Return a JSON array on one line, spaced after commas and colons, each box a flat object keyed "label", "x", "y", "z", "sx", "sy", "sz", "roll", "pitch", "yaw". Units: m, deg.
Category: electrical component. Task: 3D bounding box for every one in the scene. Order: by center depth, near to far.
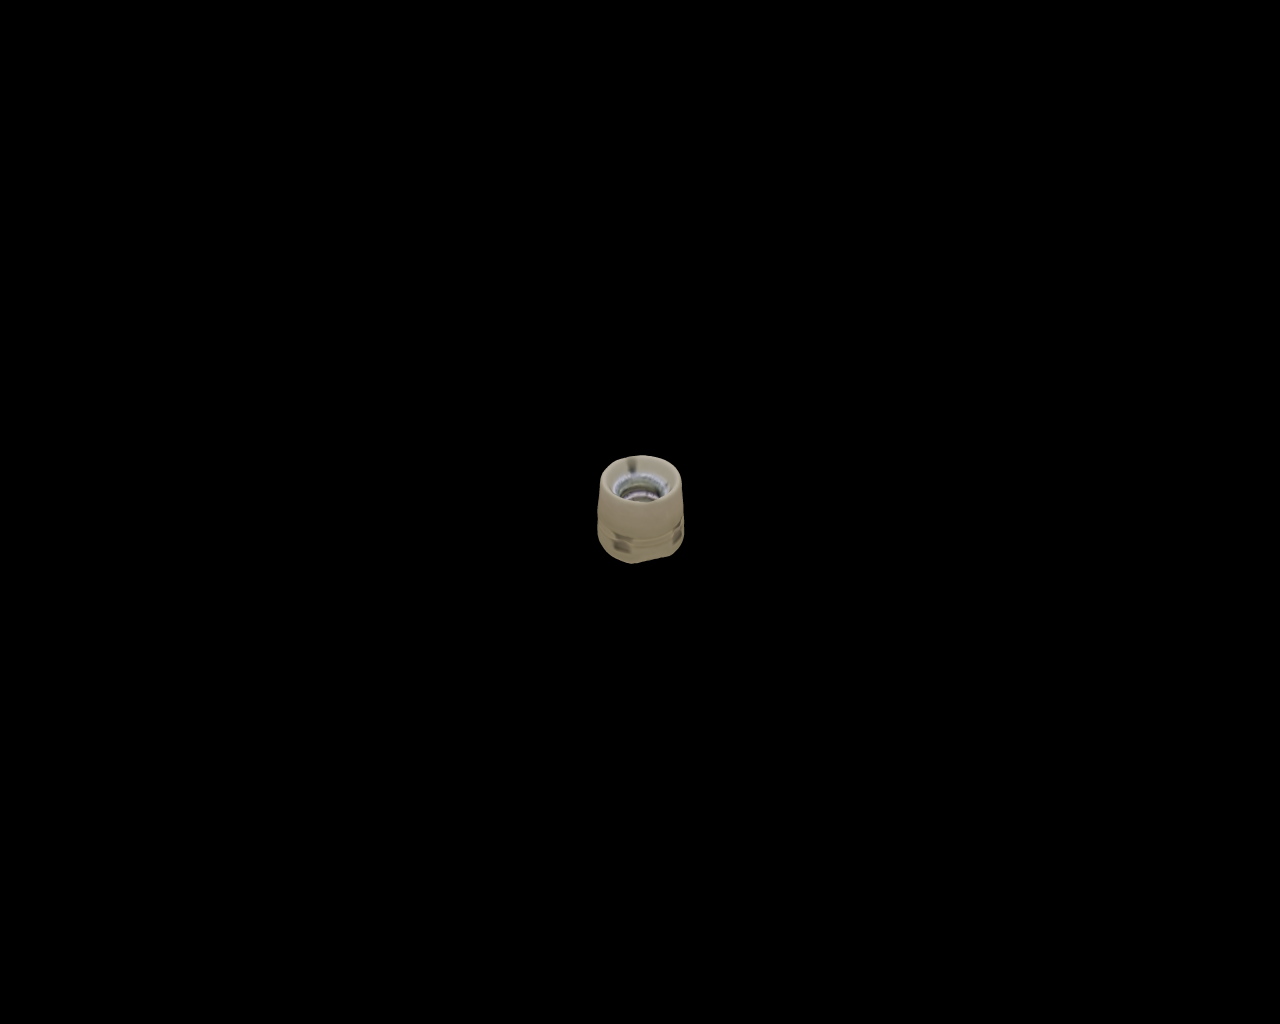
[{"label": "electrical component", "x": 0.001, "y": -0.003, "z": 0.650, "sx": 0.055, "sy": 0.047, "sz": 0.055, "roll": 0, "pitch": 40, "yaw": 0}]
